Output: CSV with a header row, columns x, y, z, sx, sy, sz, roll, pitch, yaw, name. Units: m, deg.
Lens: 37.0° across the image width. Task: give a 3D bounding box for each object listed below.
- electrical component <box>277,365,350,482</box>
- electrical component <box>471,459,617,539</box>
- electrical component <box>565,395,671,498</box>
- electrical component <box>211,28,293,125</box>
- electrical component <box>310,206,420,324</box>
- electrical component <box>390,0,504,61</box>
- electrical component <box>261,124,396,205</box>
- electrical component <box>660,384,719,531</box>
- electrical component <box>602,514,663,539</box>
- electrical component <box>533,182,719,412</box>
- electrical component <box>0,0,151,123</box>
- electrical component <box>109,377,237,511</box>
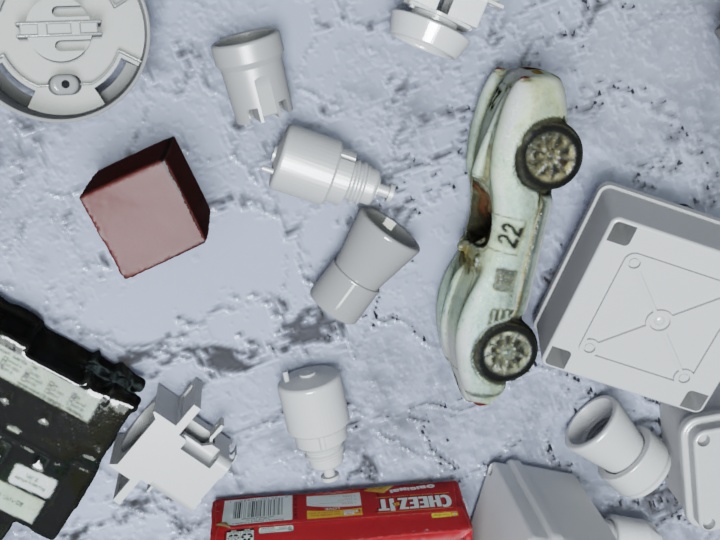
x,y,z,sx,sy,sz,roll,pitch,yaw,name
-0.026,0.096,0.676,0.040,0.040,0.078,-12,107,-1,electrical component
0.111,0.177,0.673,0.057,0.113,0.078,12,105,-11,electrical component
0.167,0.114,0.694,0.055,0.045,0.045,42,99,-15,electrical component
-0.060,-0.110,0.614,0.040,0.040,0.046,-14,112,-1,electrical component
0.000,0.000,0.650,0.044,0.044,0.065,33,106,-13,electrical component
0.046,-0.152,0.607,0.066,0.048,0.055,21,96,-11,electrical component
-0.018,-0.057,0.632,0.078,0.040,0.040,18,104,-10,electrical component
0.259,0.116,0.696,0.113,0.057,0.078,-10,107,-2,electrical component
0.166,0.184,0.715,0.062,0.043,0.043,11,105,-6,electrical component
0.175,0.017,0.645,0.109,0.056,0.108,18,119,-6,electrical component
-0.164,-0.130,0.583,0.099,0.064,0.099,-2,98,-14,electrical component
-0.116,0.113,0.673,0.064,0.042,0.081,38,101,-15,electrical component
